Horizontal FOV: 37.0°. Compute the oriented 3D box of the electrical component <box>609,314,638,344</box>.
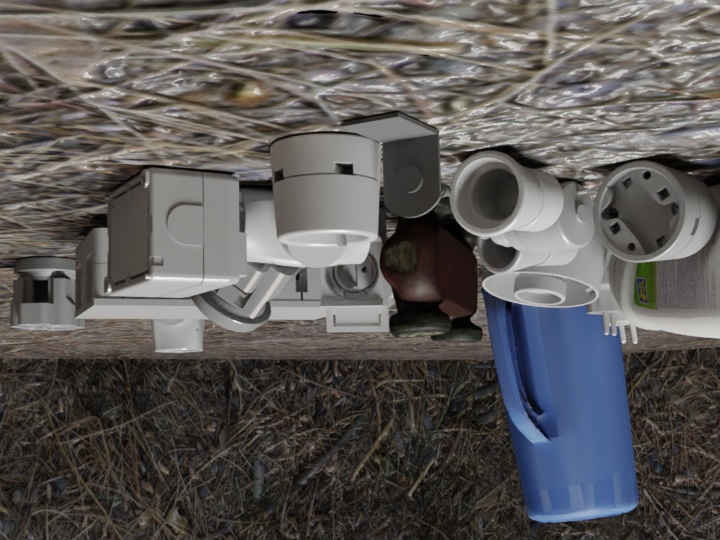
[{"bbox_3d":[0.244,0.029,0.994,0.077,0.079,0.043,5,164,-43],"label":"electrical component"}]

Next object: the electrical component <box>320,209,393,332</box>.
[{"bbox_3d":[0.000,0.000,0.719,0.042,0.081,0.064,-1,-178,11],"label":"electrical component"}]

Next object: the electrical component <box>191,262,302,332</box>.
[{"bbox_3d":[-0.074,0.002,0.691,0.058,0.057,0.078,36,-154,0],"label":"electrical component"}]

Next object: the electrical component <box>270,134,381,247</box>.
[{"bbox_3d":[-0.017,-0.038,0.532,0.055,0.047,0.055,-1,173,0],"label":"electrical component"}]

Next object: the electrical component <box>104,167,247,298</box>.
[{"bbox_3d":[-0.108,-0.018,0.616,0.061,0.061,0.096,3,172,-29],"label":"electrical component"}]

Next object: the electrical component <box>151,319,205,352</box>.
[{"bbox_3d":[-0.163,0.032,0.948,0.043,0.077,0.079,-1,173,0],"label":"electrical component"}]

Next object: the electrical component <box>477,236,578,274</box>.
[{"bbox_3d":[0.118,-0.020,0.737,0.065,0.044,0.044,-2,175,-37],"label":"electrical component"}]

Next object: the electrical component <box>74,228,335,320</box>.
[{"bbox_3d":[-0.105,0.001,0.779,0.186,0.060,0.105,1,172,-21],"label":"electrical component"}]

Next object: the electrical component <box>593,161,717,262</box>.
[{"bbox_3d":[0.166,-0.031,0.600,0.055,0.055,0.047,-8,174,41],"label":"electrical component"}]

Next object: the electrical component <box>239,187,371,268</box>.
[{"bbox_3d":[-0.030,-0.023,0.623,0.077,0.043,0.079,1,-170,-19],"label":"electrical component"}]

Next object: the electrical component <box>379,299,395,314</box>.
[{"bbox_3d":[0.016,0.018,1.009,0.048,0.048,0.062,-4,180,20],"label":"electrical component"}]

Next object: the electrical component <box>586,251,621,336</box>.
[{"bbox_3d":[0.211,0.018,0.912,0.047,0.075,0.083,-6,172,32],"label":"electrical component"}]

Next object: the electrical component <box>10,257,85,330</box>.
[{"bbox_3d":[-0.265,0.020,0.914,0.058,0.057,0.078,-2,173,3],"label":"electrical component"}]

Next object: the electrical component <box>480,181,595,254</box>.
[{"bbox_3d":[0.106,-0.029,0.654,0.040,0.040,0.078,5,170,-44],"label":"electrical component"}]

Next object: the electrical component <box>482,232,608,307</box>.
[{"bbox_3d":[0.144,-0.008,0.840,0.099,0.064,0.099,8,163,2],"label":"electrical component"}]

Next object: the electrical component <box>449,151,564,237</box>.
[{"bbox_3d":[0.082,-0.039,0.577,0.044,0.044,0.065,-6,176,33],"label":"electrical component"}]
